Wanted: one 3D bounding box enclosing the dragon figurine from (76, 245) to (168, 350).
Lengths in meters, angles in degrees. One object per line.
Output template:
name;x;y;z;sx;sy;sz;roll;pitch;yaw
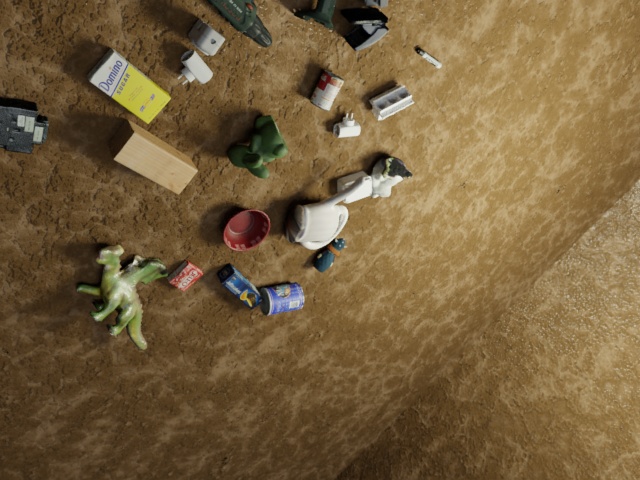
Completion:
dragon figurine;-0.568;0.161;1.574;0.244;0.124;0.401;-41;137;-12

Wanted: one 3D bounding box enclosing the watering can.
watering can;0.005;-0.088;1.751;0.225;0.106;0.340;-3;138;-33

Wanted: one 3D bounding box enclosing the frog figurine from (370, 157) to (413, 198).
frog figurine;0.236;-0.224;1.847;0.139;0.123;0.157;-23;170;-28
